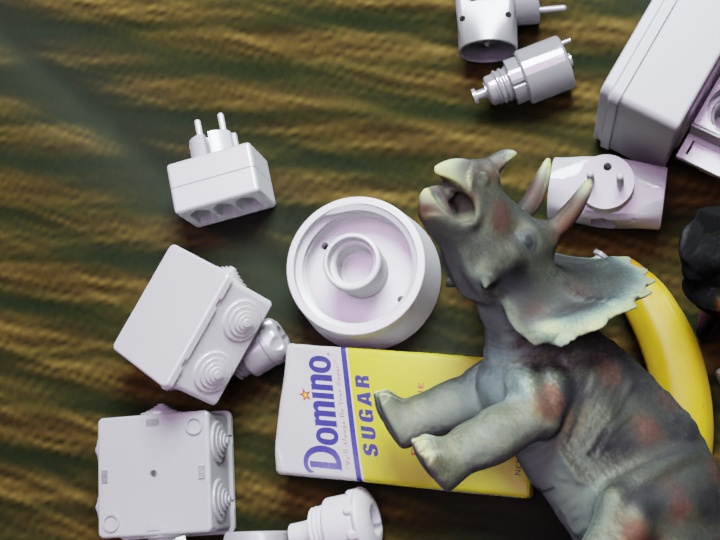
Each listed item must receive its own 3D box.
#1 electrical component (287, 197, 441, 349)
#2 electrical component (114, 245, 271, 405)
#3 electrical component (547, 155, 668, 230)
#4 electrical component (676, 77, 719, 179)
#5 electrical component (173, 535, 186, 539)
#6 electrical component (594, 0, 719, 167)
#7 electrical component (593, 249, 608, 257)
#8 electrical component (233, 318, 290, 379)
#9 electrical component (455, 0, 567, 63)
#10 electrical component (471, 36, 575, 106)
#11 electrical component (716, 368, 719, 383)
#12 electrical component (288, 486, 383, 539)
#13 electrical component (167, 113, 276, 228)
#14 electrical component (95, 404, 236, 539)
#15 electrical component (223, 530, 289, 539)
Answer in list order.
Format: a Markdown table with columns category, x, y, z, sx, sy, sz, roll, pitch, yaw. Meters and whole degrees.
| category | x | y | z | sx | sy | sz | roll | pitch | yaw |
| --- | --- | --- | --- | --- | --- | --- | --- | --- | --- |
| electrical component | 0.000 | 0.000 | 0.761 | 0.108 | 0.060 | 0.108 | -2 | 78 | 11 |
| electrical component | -0.119 | 0.039 | 0.766 | 0.100 | 0.048 | 0.099 | 23 | 83 | 51 |
| electrical component | 0.167 | -0.055 | 0.727 | 0.077 | 0.079 | 0.043 | 7 | 84 | 15 |
| electrical component | 0.251 | -0.098 | 0.727 | 0.042 | 0.064 | 0.081 | 30 | 86 | 16 |
| electrical component | -0.124 | 0.262 | 0.700 | 0.062 | 0.089 | 0.150 | -14 | 67 | -12 |
| electrical component | 0.208 | -0.134 | 0.721 | 0.056 | 0.108 | 0.108 | 30 | 86 | 13 |
| electrical component | 0.144 | 0.021 | 0.737 | 0.040 | 0.040 | 0.078 | 34 | 87 | 16 |
| electrical component | -0.082 | 0.062 | 0.779 | 0.061 | 0.035 | 0.035 | -31 | 74 | 6 |
| electrical component | 0.111 | -0.197 | 0.788 | 0.079 | 0.043 | 0.077 | -3 | 78 | 11 |
| electrical component | 0.119 | -0.139 | 0.776 | 0.078 | 0.040 | 0.040 | -20 | 75 | 7 |
| electrical component | 0.270 | 0.066 | 0.701 | 0.078 | 0.040 | 0.040 | -32 | 74 | 4 |
| electrical component | -0.018 | 0.177 | 0.738 | 0.062 | 0.048 | 0.048 | -15 | 76 | 15 |
| electrical component | -0.107 | -0.080 | 0.808 | 0.066 | 0.047 | 0.076 | -15 | 76 | 9 |
| electrical component | -0.139 | 0.146 | 0.766 | 0.100 | 0.048 | 0.099 | -6 | 77 | 11 |
| electrical component | -0.078 | 0.216 | 0.723 | 0.044 | 0.079 | 0.077 | -7 | 77 | 23 |
